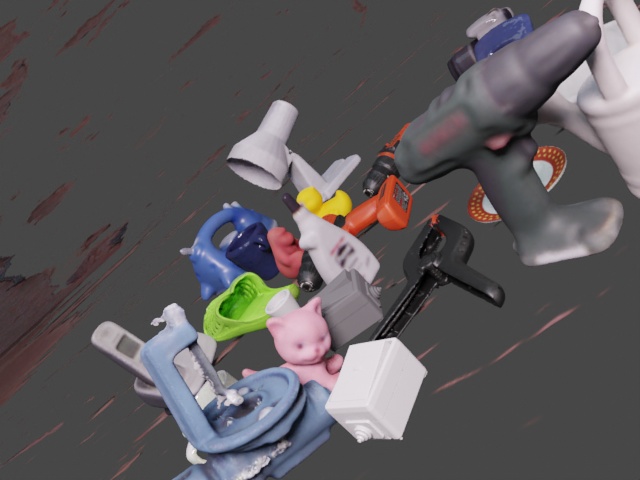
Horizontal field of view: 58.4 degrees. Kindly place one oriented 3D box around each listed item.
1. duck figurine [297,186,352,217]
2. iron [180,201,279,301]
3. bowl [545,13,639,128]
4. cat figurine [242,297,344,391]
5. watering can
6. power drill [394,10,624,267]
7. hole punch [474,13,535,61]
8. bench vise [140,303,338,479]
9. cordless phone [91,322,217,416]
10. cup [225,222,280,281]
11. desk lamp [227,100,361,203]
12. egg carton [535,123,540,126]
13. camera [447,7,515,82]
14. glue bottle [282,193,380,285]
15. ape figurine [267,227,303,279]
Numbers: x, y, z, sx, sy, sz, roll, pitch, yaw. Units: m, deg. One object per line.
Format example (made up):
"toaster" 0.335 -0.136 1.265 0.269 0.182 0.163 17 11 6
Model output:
"duck figurine" -0.001 -0.061 1.044 0.104 0.086 0.077 -39 20 9
"iron" -0.184 -0.003 1.189 0.118 0.142 0.258 -26 25 38
"bowl" 0.332 -0.186 0.686 0.167 0.075 0.167 -37 21 17
"cat figurine" -0.030 0.131 0.654 0.128 0.118 0.067 -40 20 8
"watering can" 0.274 -0.132 0.507 0.172 0.194 0.101 -27 25 37
"power drill" 0.188 -0.076 0.534 0.229 0.209 0.076 -19 31 48
"hole punch" 0.312 -0.301 0.937 0.108 0.091 0.101 -27 25 37
"bench vise" -0.102 0.179 0.541 0.121 0.220 0.208 -18 32 49
"cordless phone" -0.261 0.172 0.908 0.094 0.185 0.147 -34 22 22
"cup" -0.105 0.027 1.048 0.092 0.095 0.117 -52 22 -25
"desk lamp" -0.059 -0.167 1.184 0.203 0.214 0.117 -51 21 -22
"egg carton" 0.315 -0.227 0.812 0.150 0.069 0.107 -42 20 3
"camera" 0.302 -0.357 1.057 0.136 0.101 0.143 -31 23 30
"glue bottle" 0.007 0.003 0.767 0.037 0.173 0.078 -16 33 51
"ape figurine" -0.053 0.016 0.974 0.076 0.092 0.078 -33 22 26
